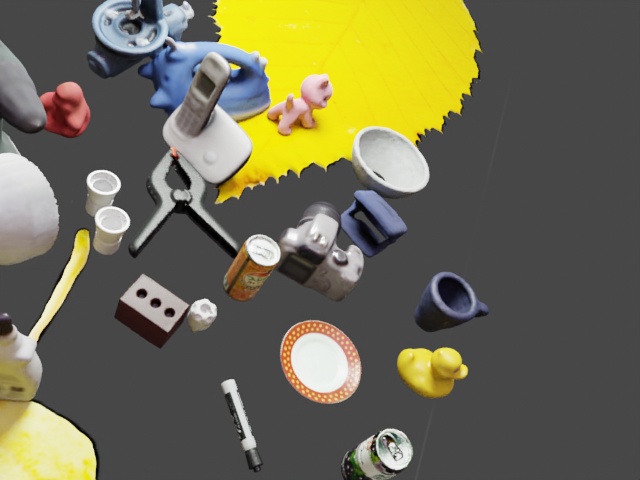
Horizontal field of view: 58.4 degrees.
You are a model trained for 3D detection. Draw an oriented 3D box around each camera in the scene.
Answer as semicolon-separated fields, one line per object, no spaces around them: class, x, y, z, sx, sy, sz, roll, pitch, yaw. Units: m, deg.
camera;0.009;0.003;0.931;0.143;0.100;0.137;29;47;-8

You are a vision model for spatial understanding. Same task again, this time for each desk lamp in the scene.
desk lamp;-0.395;0.021;0.604;0.118;0.213;0.204;44;47;7

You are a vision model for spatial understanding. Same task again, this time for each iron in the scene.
iron;-0.179;-0.295;1.021;0.259;0.141;0.118;-9;61;-35

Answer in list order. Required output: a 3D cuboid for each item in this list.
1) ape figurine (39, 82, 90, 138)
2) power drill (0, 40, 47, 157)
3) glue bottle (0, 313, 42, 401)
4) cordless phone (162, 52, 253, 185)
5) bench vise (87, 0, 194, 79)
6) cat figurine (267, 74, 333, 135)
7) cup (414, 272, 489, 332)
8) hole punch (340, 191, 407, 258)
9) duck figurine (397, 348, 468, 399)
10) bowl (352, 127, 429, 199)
ape figurine;-0.382;-0.201;0.865;0.076;0.092;0.077;-21;68;-39
power drill;-0.419;-0.166;0.736;0.076;0.208;0.229;-26;72;-40
glue bottle;-0.329;0.119;0.595;0.078;0.173;0.037;14;50;-20
cordless phone;-0.166;-0.193;0.921;0.147;0.185;0.094;42;46;5
bench vise;-0.299;-0.394;0.972;0.121;0.219;0.207;30;47;-7
cat figurine;-0.027;-0.275;1.111;0.128;0.117;0.067;-29;73;-41
cup;0.214;0.118;0.967;0.118;0.095;0.091;20;48;-16
hole punch;0.101;-0.042;1.026;0.101;0.091;0.108;-30;74;-42
duck figurine;0.180;0.196;0.894;0.105;0.086;0.077;27;47;-10
bowl;0.126;-0.139;1.126;0.168;0.074;0.167;16;50;-19
